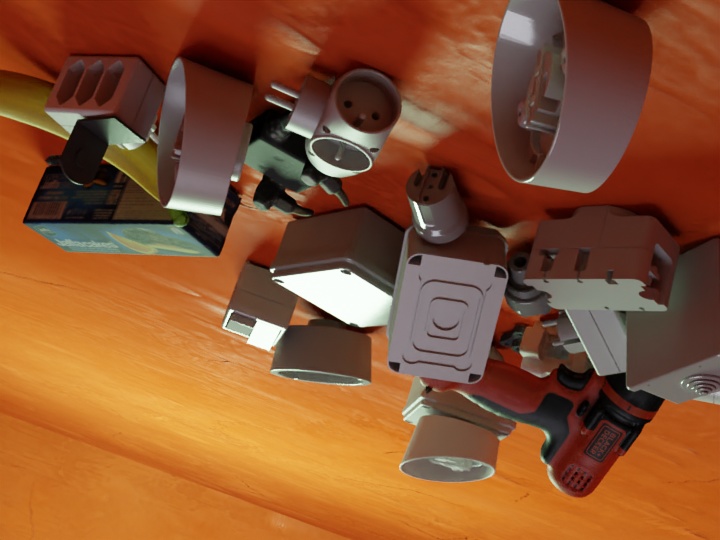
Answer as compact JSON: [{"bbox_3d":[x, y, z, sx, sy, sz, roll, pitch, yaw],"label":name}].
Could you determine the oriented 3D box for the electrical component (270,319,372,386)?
[{"bbox_3d":[-0.038,0.085,1.142,0.108,0.060,0.108,6,168,1],"label":"electrical component"}]

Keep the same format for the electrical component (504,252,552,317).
[{"bbox_3d":[0.130,0.007,0.833,0.043,0.043,0.062,9,157,24],"label":"electrical component"}]

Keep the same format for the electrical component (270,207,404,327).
[{"bbox_3d":[0.000,0.000,0.904,0.109,0.056,0.109,32,156,-33],"label":"electrical component"}]

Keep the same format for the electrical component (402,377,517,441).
[{"bbox_3d":[0.113,0.149,1.198,0.109,0.056,0.108,19,160,-3],"label":"electrical component"}]

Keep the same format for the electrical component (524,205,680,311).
[{"bbox_3d":[0.167,-0.008,0.742,0.089,0.055,0.050,-1,153,41],"label":"electrical component"}]

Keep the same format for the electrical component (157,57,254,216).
[{"bbox_3d":[-0.107,-0.086,0.714,0.064,0.099,0.099,14,161,-9],"label":"electrical component"}]

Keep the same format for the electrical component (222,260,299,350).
[{"bbox_3d":[-0.102,0.040,1.089,0.062,0.061,0.096,20,160,-7],"label":"electrical component"}]

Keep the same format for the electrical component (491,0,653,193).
[{"bbox_3d":[0.100,-0.089,0.533,0.064,0.099,0.099,15,161,-9],"label":"electrical component"}]

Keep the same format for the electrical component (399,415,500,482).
[{"bbox_3d":[0.098,0.195,1.149,0.099,0.064,0.099,16,160,6],"label":"electrical component"}]

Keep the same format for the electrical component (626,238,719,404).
[{"bbox_3d":[0.233,0.038,0.744,0.048,0.099,0.100,22,149,-24],"label":"electrical component"}]

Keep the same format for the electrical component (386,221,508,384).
[{"bbox_3d":[0.065,0.023,0.821,0.078,0.057,0.113,9,122,-2],"label":"electrical component"}]

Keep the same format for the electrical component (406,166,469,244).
[{"bbox_3d":[0.054,-0.047,0.762,0.040,0.040,0.046,9,152,22],"label":"electrical component"}]

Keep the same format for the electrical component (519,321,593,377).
[{"bbox_3d":[0.183,0.080,0.960,0.057,0.058,0.078,9,157,31],"label":"electrical component"}]

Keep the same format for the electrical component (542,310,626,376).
[{"bbox_3d":[0.177,0.043,0.826,0.077,0.047,0.065,-15,112,39],"label":"electrical component"}]

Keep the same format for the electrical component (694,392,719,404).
[{"bbox_3d":[0.299,0.069,0.836,0.074,0.052,0.138,10,159,22],"label":"electrical component"}]

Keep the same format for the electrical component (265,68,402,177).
[{"bbox_3d":[-0.022,-0.098,0.682,0.079,0.044,0.077,22,160,-10],"label":"electrical component"}]

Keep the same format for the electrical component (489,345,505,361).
[{"bbox_3d":[0.094,0.081,1.055,0.079,0.043,0.077,5,156,31],"label":"electrical component"}]

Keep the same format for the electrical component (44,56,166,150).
[{"bbox_3d":[-0.171,-0.112,0.769,0.066,0.047,0.076,7,157,28],"label":"electrical component"}]
